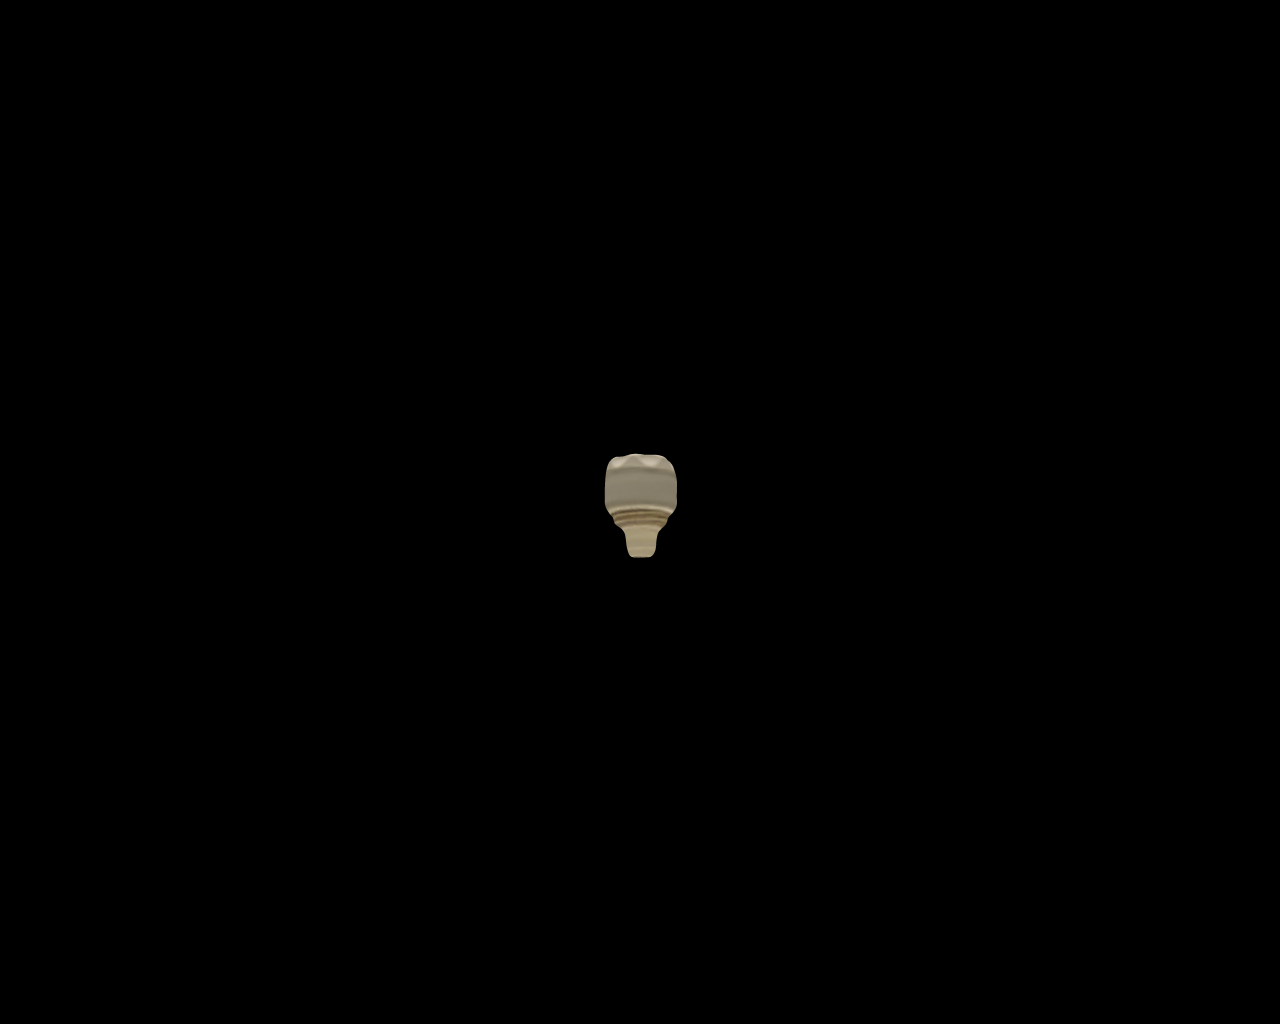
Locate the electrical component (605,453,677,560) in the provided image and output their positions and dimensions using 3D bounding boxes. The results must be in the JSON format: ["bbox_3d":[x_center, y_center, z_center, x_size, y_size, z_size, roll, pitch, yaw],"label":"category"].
[{"bbox_3d":[0.001,-0.003,0.650,0.043,0.062,0.043,0,-9,0],"label":"electrical component"}]
